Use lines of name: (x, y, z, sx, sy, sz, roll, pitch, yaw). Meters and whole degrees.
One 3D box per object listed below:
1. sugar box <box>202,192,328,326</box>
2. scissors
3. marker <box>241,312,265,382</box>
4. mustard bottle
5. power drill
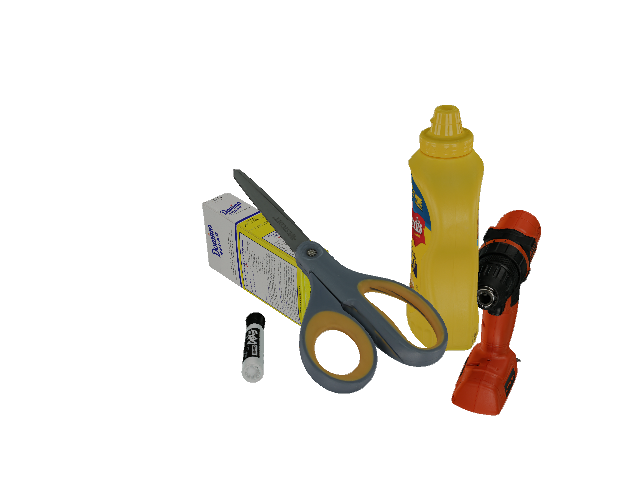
sugar box: (-0.061, 0.021, 1.202, 0.048, 0.093, 0.176, -26, 41, -31)
scissors: (-0.013, 0.025, 0.666, 0.202, 0.016, 0.096, 33, 55, 27)
marker: (-0.060, 0.095, 0.973, 0.020, 0.020, 0.121, 0, 18, -2)
mustard bottle: (0.099, -0.014, 0.848, 0.058, 0.192, 0.096, -2, 26, -1)
power drill: (0.177, 0.079, 1.079, 0.057, 0.188, 0.184, 15, 27, 17)
